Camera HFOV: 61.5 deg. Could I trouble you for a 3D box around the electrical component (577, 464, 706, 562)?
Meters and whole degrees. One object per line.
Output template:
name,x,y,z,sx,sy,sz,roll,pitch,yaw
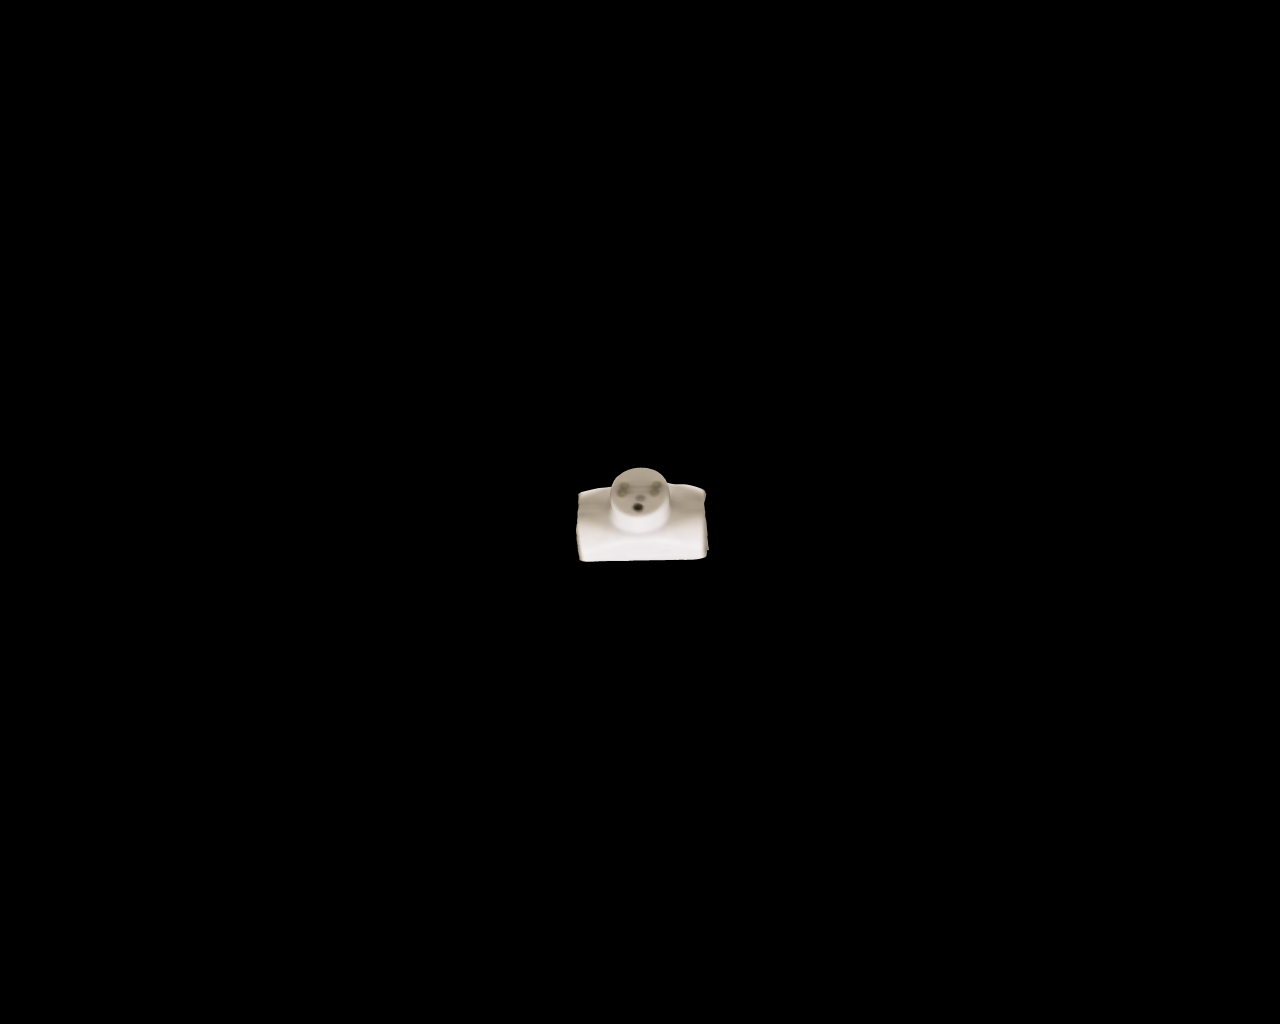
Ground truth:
electrical component,0.001,-0.003,0.650,0.077,0.044,0.079,-2,-35,2
